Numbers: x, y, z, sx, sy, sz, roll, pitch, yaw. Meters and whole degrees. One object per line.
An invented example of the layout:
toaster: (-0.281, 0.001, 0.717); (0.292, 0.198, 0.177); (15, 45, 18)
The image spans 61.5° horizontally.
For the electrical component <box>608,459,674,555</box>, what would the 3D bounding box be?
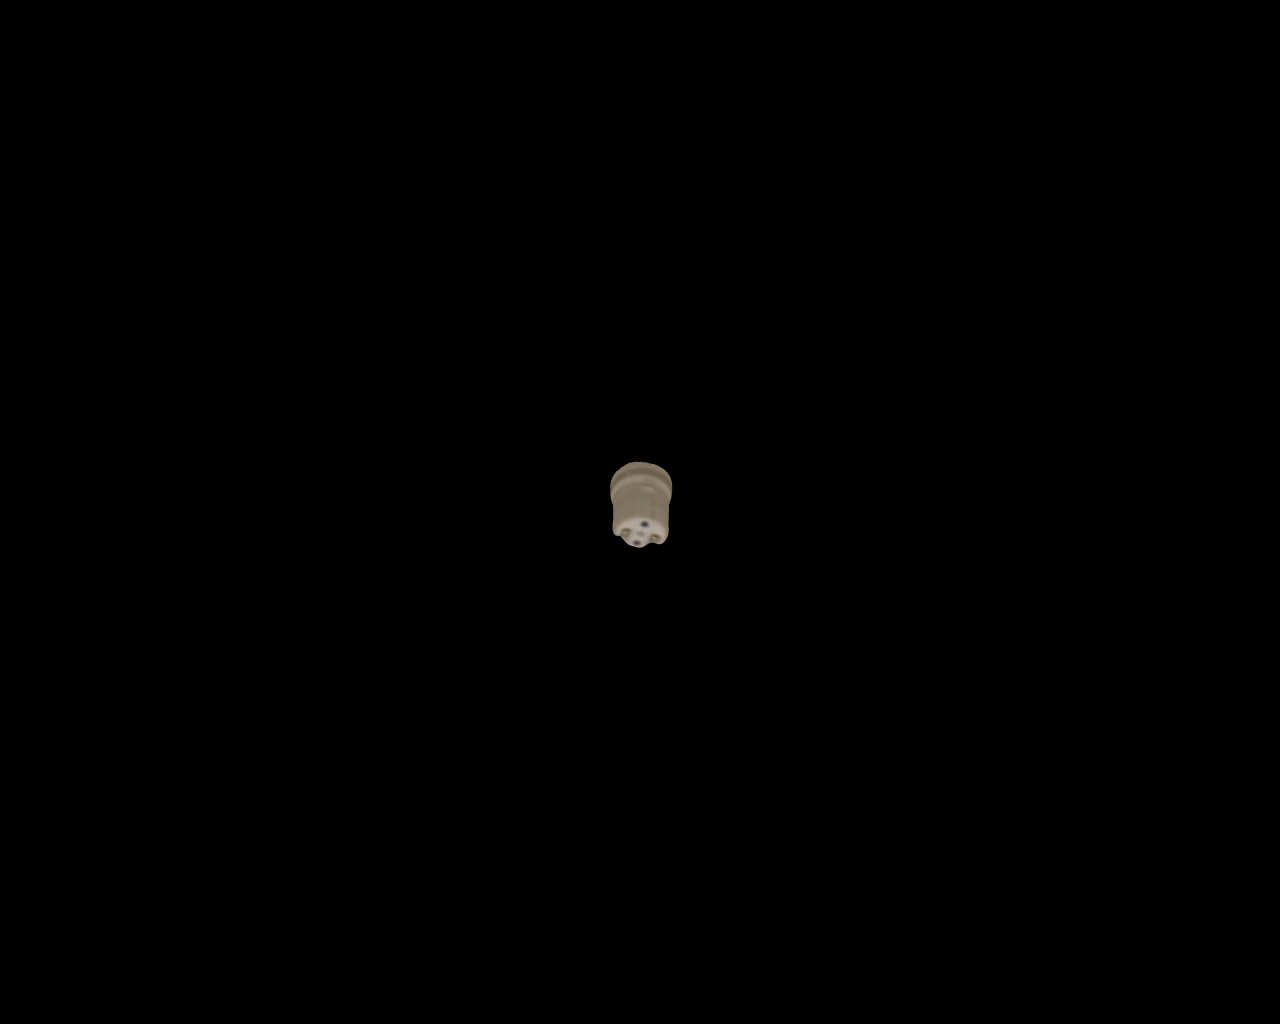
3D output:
electrical component: (0.001, -0.003, 0.650); (0.040, 0.040, 0.046); (0, 44, 0)
